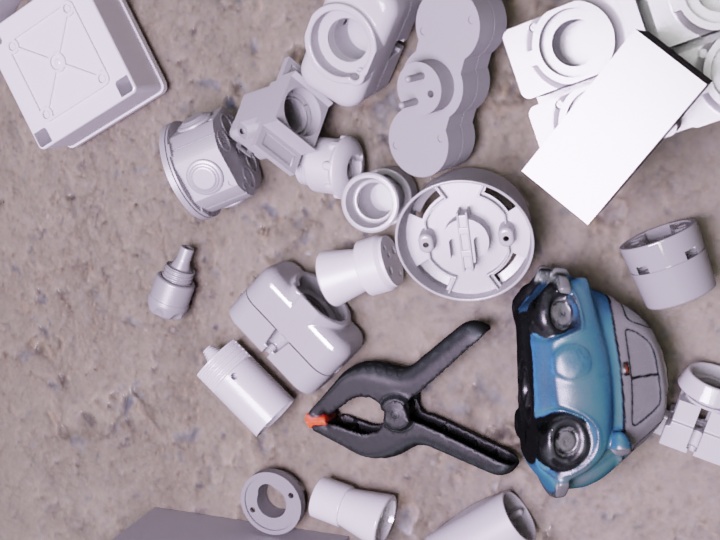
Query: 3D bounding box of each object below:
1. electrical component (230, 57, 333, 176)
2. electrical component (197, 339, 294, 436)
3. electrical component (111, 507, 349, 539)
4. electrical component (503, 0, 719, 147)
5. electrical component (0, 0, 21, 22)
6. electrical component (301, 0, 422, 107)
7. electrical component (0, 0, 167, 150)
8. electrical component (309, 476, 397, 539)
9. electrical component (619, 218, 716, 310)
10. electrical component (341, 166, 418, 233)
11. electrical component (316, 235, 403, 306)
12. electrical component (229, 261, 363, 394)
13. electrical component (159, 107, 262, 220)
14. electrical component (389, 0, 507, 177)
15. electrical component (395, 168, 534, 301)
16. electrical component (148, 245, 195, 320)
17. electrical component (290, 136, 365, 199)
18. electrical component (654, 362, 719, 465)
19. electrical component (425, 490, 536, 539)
[{"bbox_3d":[-0.062,-0.114,0.815,0.064,0.042,0.081,-9,54,45],"label":"electrical component"},{"bbox_3d":[-0.098,0.093,0.885,0.081,0.043,0.043,44,112,7],"label":"electrical component"},{"bbox_3d":[-0.114,0.257,0.890,0.186,0.105,0.060,4,102,20],"label":"electrical component"},{"bbox_3d":[0.202,-0.143,0.717,0.186,0.060,0.105,-18,94,22],"label":"electrical component"},{"bbox_3d":[-0.312,-0.259,0.859,0.060,0.105,0.186,42,111,8],"label":"electrical component"},{"bbox_3d":[-0.001,-0.169,0.775,0.054,0.059,0.095,33,126,11],"label":"electrical component"},{"bbox_3d":[-0.230,-0.169,0.873,0.109,0.056,0.108,-26,91,23],"label":"electrical component"},{"bbox_3d":[-0.008,0.193,0.874,0.065,0.044,0.044,16,106,21],"label":"electrical component"},{"bbox_3d":[0.215,-0.004,0.745,0.055,0.055,0.047,-21,97,23],"label":"electrical component"},{"bbox_3d":[0.016,-0.054,0.807,0.045,0.055,0.045,4,102,19],"label":"electrical component"},{"bbox_3d":[0.000,0.000,0.829,0.055,0.045,0.045,-16,95,22],"label":"electrical component"},{"bbox_3d":[-0.047,0.041,0.850,0.095,0.054,0.059,46,112,6],"label":"electrical component"},{"bbox_3d":[-0.116,-0.084,0.837,0.051,0.080,0.080,-20,93,17],"label":"electrical component"},{"bbox_3d":[0.051,-0.129,0.753,0.052,0.074,0.138,30,122,27],"label":"electrical component"},{"bbox_3d":[0.078,-0.026,0.781,0.099,0.064,0.099,4,111,11],"label":"electrical component"},{"bbox_3d":[-0.153,0.009,0.893,0.035,0.035,0.061,26,106,14],"label":"electrical component"},{"bbox_3d":[-0.031,-0.081,0.826,0.062,0.048,0.048,10,104,28],"label":"electrical component"},{"bbox_3d":[0.244,0.099,0.760,0.066,0.048,0.055,20,114,16],"label":"electrical component"},{"bbox_3d":[0.104,0.223,0.837,0.077,0.043,0.079,-36,87,23],"label":"electrical component"}]
